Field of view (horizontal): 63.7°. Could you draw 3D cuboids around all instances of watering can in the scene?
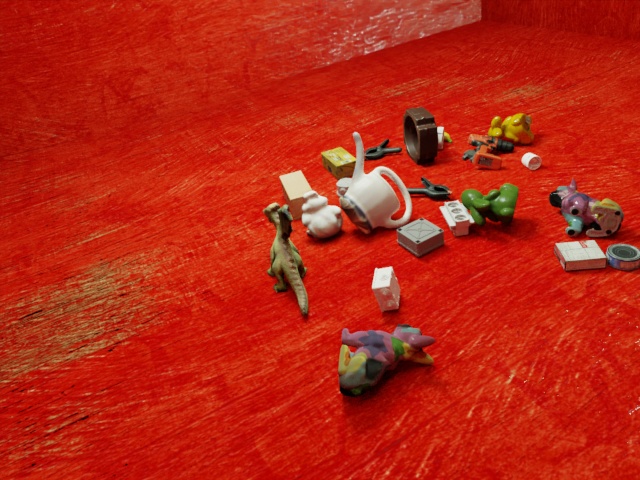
[{"bbox_3d":[0.156,-0.170,1.716,0.226,0.347,0.103,-39,1,-13],"label":"watering can"}]

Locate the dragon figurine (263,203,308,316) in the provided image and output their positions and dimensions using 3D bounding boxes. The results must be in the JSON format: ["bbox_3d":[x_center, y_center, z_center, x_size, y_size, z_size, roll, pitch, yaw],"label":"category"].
[{"bbox_3d":[-0.101,0.017,1.522,0.122,0.238,0.417,-13,30,-14],"label":"dragon figurine"}]

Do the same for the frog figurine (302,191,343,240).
[{"bbox_3d":[0.005,-0.086,1.716,0.137,0.156,0.125,-11,33,0],"label":"frog figurine"}]
